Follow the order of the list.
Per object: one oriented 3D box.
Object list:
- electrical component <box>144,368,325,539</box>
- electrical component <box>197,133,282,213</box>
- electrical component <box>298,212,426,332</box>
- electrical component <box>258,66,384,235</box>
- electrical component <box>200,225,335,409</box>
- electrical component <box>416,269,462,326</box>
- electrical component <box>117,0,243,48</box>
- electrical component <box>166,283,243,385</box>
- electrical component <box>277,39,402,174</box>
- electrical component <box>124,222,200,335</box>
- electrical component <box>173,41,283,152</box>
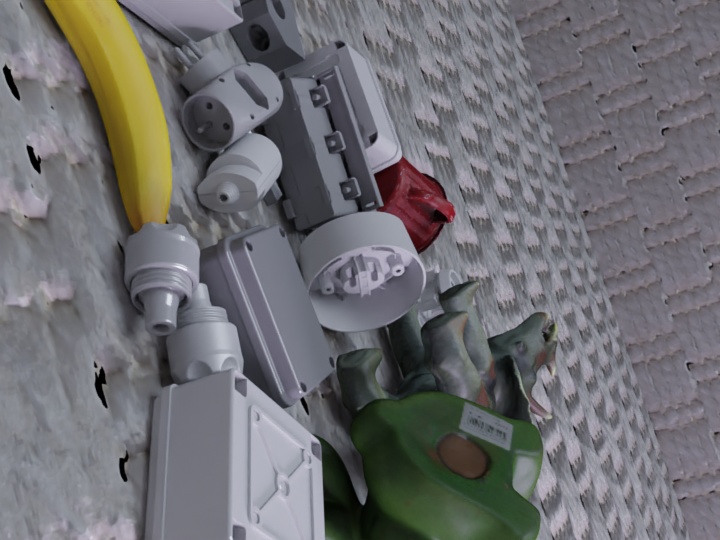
[{"bbox_3d":[-0.067,0.129,0.609,0.108,0.056,0.108,50,28,-47],"label":"electrical component"},{"bbox_3d":[-0.086,-0.065,0.766,0.043,0.043,0.081,64,19,-18],"label":"electrical component"},{"bbox_3d":[0.000,0.000,0.865,0.099,0.099,0.064,38,31,-58],"label":"electrical component"},{"bbox_3d":[-0.039,-0.096,0.888,0.063,0.079,0.121,-13,83,-56],"label":"electrical component"},{"bbox_3d":[-0.069,0.032,0.698,0.113,0.057,0.078,69,19,-4],"label":"electrical component"},{"bbox_3d":[0.076,0.032,1.104,0.058,0.057,0.078,58,22,-32],"label":"electrical component"},{"bbox_3d":[-0.139,-0.231,0.763,0.109,0.056,0.108,30,44,-63],"label":"electrical component"},{"bbox_3d":[-0.095,0.039,0.641,0.043,0.043,0.062,31,42,-62],"label":"electrical component"},{"bbox_3d":[-0.018,-0.137,0.962,0.057,0.078,0.113,24,44,-62],"label":"electrical component"},{"bbox_3d":[-0.114,0.007,0.619,0.043,0.043,0.062,46,32,-51],"label":"electrical component"},{"bbox_3d":[-0.103,-0.133,0.779,0.079,0.043,0.077,50,34,-6],"label":"electrical component"}]
